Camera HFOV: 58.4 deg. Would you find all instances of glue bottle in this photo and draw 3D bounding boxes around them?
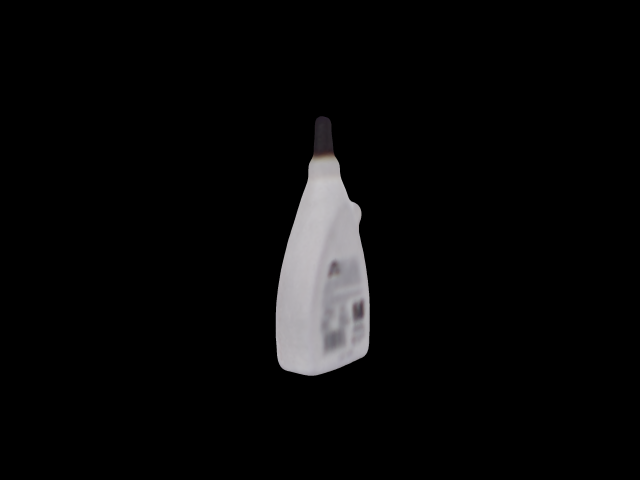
[{"bbox_3d":[0.004,0.001,0.400,0.037,0.173,0.078,3,5,37],"label":"glue bottle"}]
